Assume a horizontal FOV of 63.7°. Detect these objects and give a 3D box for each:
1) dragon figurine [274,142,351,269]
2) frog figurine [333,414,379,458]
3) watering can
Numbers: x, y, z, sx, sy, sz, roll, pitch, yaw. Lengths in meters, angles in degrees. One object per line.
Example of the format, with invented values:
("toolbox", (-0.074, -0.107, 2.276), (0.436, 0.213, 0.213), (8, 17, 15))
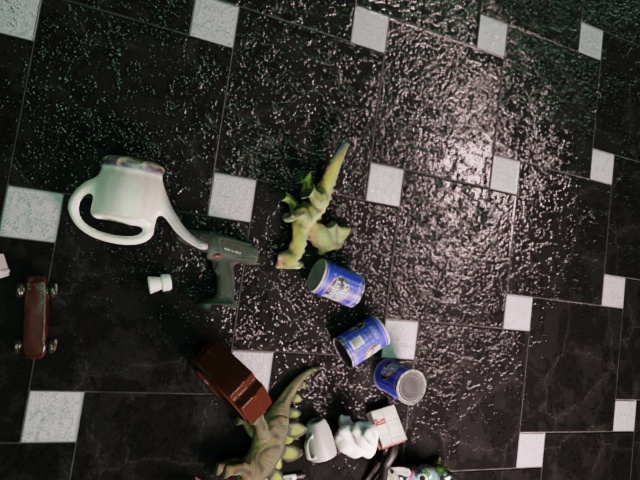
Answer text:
("dragon figurine", (0.005, -0.077, 1.529), (0.414, 0.123, 0.238), (-46, 123, -16))
("frog figurine", (0.116, 0.586, 1.506), (0.124, 0.159, 0.136), (-44, 106, -16))
("watering can", (-0.445, -0.094, 1.307), (0.347, 0.103, 0.225), (10, 84, -15))
